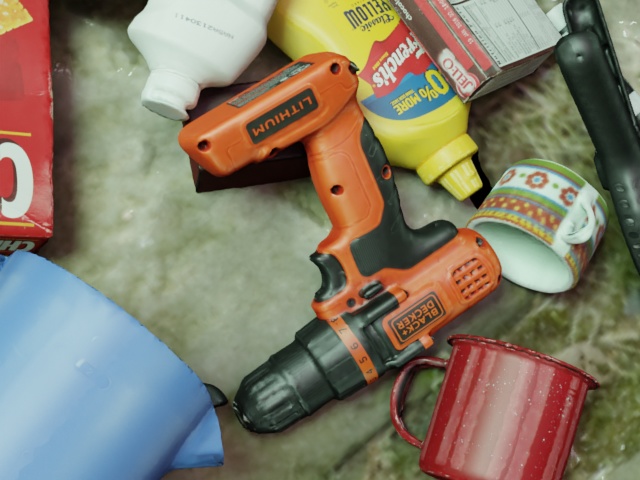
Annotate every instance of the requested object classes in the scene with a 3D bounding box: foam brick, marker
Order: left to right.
[{"bbox_3d":[-0.043,-0.065,0.662,0.078,0.051,0.053,-10,78,-12],"label":"foam brick"},{"bbox_3d":[0.197,-0.111,0.733,0.020,0.020,0.121,-37,85,-17],"label":"marker"}]

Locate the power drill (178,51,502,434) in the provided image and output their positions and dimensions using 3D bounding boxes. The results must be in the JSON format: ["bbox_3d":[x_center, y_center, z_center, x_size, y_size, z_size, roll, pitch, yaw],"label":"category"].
[{"bbox_3d":[-0.004,0.001,0.621,0.184,0.057,0.187,-34,110,-10],"label":"power drill"}]

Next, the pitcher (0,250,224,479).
[{"bbox_3d":[-0.178,0.127,0.510,0.149,0.145,0.242,19,63,42],"label":"pitcher"}]

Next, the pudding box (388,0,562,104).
[{"bbox_3d":[0.101,-0.142,0.687,0.113,0.039,0.090,-28,82,-49],"label":"pudding box"}]

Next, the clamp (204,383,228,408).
[{"bbox_3d":[-0.142,0.133,0.602,0.171,0.039,0.120,6,68,-4],"label":"clamp"}]

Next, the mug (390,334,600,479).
[{"bbox_3d":[0.096,0.106,0.630,0.117,0.093,0.081,15,77,21],"label":"mug"}]

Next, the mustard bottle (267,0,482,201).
[{"bbox_3d":[0.041,-0.106,0.684,0.096,0.058,0.191,-32,84,-29],"label":"mustard bottle"}]

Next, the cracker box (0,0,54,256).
[{"bbox_3d":[-0.240,-0.099,0.606,0.163,0.072,0.214,3,74,-28],"label":"cracker box"}]

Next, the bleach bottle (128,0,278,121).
[{"bbox_3d":[-0.060,-0.193,0.630,0.102,0.068,0.251,18,78,-5],"label":"bleach bottle"}]

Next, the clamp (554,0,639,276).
[{"bbox_3d":[0.192,-0.058,0.677,0.036,0.164,0.210,-18,113,21],"label":"clamp"}]
